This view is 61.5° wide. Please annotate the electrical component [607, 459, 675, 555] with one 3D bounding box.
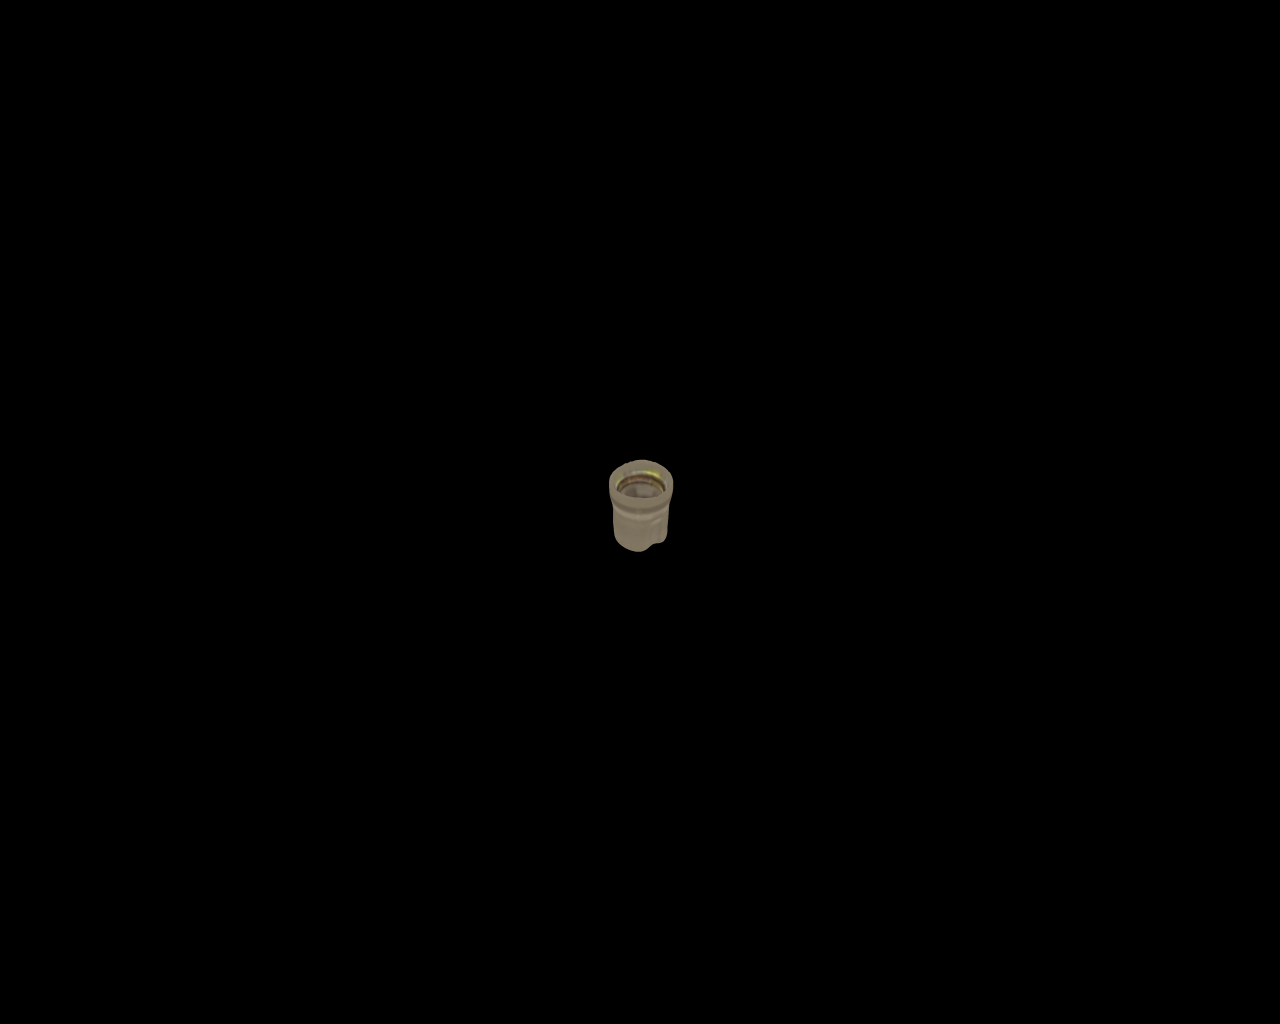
[{"bbox_3d":[0.001,-0.003,0.650,0.040,0.046,0.040,0,39,0],"label":"electrical component"}]
